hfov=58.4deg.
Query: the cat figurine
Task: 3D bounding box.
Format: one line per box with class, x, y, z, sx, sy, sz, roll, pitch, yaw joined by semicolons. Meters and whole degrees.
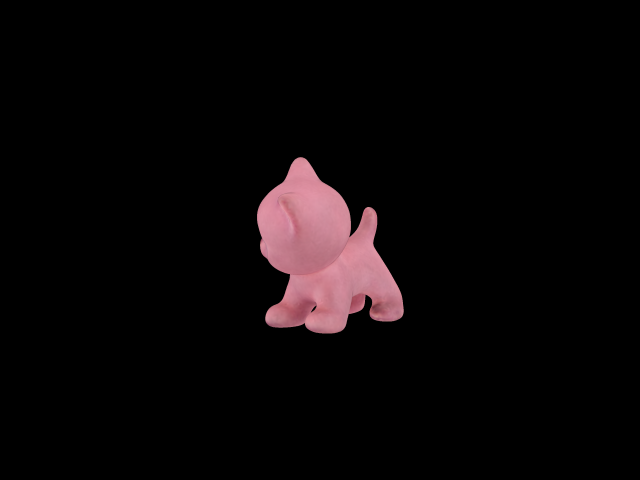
cat figurine;0.004;0.001;0.400;0.067;0.118;0.128;2;3;41
